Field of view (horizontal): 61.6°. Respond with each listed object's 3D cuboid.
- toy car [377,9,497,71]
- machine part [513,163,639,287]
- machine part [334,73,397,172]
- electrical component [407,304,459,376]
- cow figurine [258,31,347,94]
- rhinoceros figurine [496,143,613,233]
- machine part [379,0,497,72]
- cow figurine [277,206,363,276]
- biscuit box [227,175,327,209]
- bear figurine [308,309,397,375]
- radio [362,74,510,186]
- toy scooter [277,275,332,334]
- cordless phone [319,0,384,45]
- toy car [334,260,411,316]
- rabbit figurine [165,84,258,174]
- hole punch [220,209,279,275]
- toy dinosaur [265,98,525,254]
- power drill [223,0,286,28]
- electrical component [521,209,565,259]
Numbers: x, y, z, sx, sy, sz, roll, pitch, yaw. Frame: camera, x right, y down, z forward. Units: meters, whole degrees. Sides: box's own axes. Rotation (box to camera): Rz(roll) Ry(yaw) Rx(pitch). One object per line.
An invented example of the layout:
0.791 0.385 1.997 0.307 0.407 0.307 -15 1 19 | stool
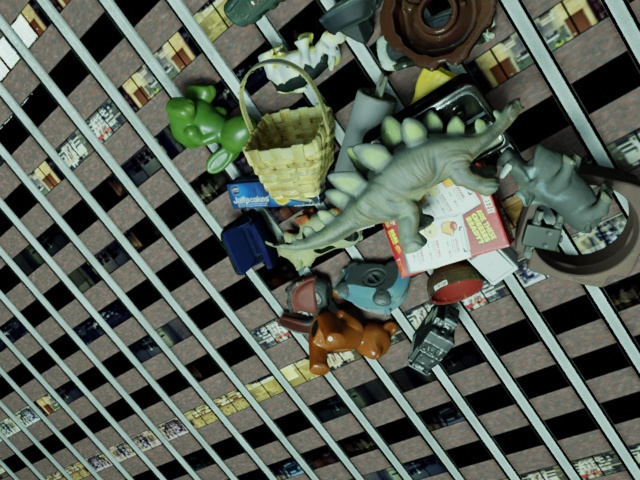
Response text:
0.196 -0.345 0.914 0.202 0.056 0.073 -12 103 22 | toy car
0.464 -0.031 0.955 0.202 0.087 0.200 13 118 10 | machine part
0.084 -0.192 1.010 0.079 0.079 0.243 21 120 8 | machine part
0.240 0.198 1.119 0.058 0.115 0.134 28 121 1 | electrical component
-0.020 -0.326 0.986 0.167 0.068 0.098 -10 116 26 | cow figurine
0.379 -0.091 0.871 0.190 0.073 0.112 40 126 8 | rhinoceros figurine
0.186 -0.359 0.851 0.180 0.056 0.179 6 107 19 | machine part
-0.002 -0.003 1.126 0.195 0.085 0.127 -14 103 23 | cow figurine
-0.089 -0.104 1.116 0.203 0.063 0.059 -3 113 19 | biscuit box
0.076 0.225 1.153 0.196 0.132 0.120 20 116 -18 | bear figurine
0.189 -0.170 0.920 0.230 0.073 0.131 -29 113 21 | radio
-0.038 0.158 1.216 0.135 0.075 0.183 2 119 16 | toy scooter
0.074 -0.423 0.862 0.089 0.147 0.184 23 123 -1 | cordless phone
0.116 0.109 1.128 0.162 0.109 0.102 1 133 27 | toy car
-0.206 -0.212 1.070 0.170 0.121 0.158 17 125 13 | rabbit figurine
-0.134 0.003 1.149 0.092 0.116 0.142 -15 107 31 | hole punch
0.121 -0.085 0.885 0.471 0.105 0.198 -38 101 17 | toy dinosaur
-0.117 -0.508 0.934 0.207 0.086 0.232 43 123 -13 | power drill
0.386 -0.007 0.930 0.063 0.021 0.093 13 117 12 | electrical component
